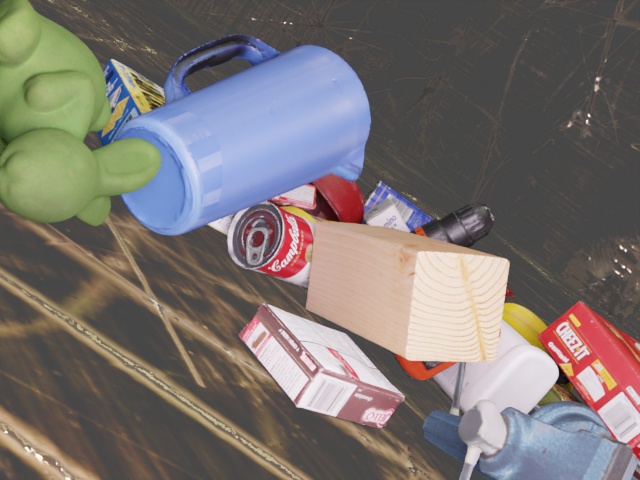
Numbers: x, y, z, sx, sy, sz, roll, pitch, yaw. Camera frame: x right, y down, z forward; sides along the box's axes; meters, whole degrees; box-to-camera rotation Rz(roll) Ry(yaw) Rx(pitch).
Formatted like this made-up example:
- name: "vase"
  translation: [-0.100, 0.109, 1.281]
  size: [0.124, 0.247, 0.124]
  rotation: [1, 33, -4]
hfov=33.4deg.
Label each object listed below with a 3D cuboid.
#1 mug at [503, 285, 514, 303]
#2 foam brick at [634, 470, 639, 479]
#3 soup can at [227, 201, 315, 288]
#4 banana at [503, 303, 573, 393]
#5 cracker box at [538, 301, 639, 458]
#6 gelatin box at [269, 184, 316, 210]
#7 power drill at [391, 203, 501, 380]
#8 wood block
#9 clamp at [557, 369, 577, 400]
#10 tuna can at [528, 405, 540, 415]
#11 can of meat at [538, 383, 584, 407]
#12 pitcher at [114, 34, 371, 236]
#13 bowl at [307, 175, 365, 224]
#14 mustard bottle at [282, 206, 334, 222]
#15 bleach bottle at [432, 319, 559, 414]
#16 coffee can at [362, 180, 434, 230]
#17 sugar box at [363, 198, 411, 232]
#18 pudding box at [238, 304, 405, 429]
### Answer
- name: "mug"
  translation: [0.199, 0.073, 1.474]
  size: [0.093, 0.081, 0.117]
  rotation: [24, 16, -49]
- name: "foam brick"
  translation: [0.296, 0.254, 1.060]
  size: [0.053, 0.051, 0.078]
  rotation: [34, 10, -14]
- name: "soup can"
  translation: [-0.034, 0.006, 1.057]
  size: [0.069, 0.068, 0.102]
  rotation: [43, 12, 35]
- name: "banana"
  translation: [0.288, 0.144, 1.396]
  size: [0.197, 0.037, 0.070]
  rotation: [51, -17, -21]
- name: "cracker box"
  translation: [0.354, 0.171, 1.204]
  size: [0.213, 0.072, 0.164]
  rotation: [27, 25, -51]
- name: "gelatin box"
  translation: [-0.060, -0.052, 1.204]
  size: [0.089, 0.030, 0.073]
  rotation: [12, -11, -36]
- name: "power drill"
  translation: [0.121, 0.049, 1.109]
  size: [0.057, 0.184, 0.188]
  rotation: [54, 7, -29]
- name: "wood block"
  translation: [0.071, 0.042, 0.960]
  size: [0.090, 0.091, 0.206]
  rotation: [5, 5, -25]
- name: "clamp"
  translation: [0.262, 0.161, 1.362]
  size: [0.210, 0.036, 0.164]
  rotation: [33, -15, 44]
- name: "tuna can"
  translation: [0.203, 0.183, 1.132]
  size: [0.086, 0.034, 0.086]
  rotation: [34, 10, -7]
- name: "can of meat"
  translation: [0.262, 0.196, 1.204]
  size: [0.083, 0.057, 0.102]
  rotation: [32, 11, -30]
- name: "pitcher"
  translation: [-0.079, -0.100, 0.993]
  size: [0.149, 0.145, 0.242]
  rotation: [13, 28, 35]
- name: "bowl"
  translation: [0.007, -0.063, 1.358]
  size: [0.162, 0.055, 0.162]
  rotation: [48, -12, 13]
- name: "mustard bottle"
  translation: [-0.008, 0.001, 1.191]
  size: [0.096, 0.058, 0.191]
  rotation: [33, 8, 29]
- name: "bleach bottle"
  translation: [0.145, 0.095, 1.138]
  size: [0.068, 0.102, 0.251]
  rotation: [35, 10, -34]
- name: "coffee can"
  translation: [0.108, 0.000, 1.448]
  size: [0.140, 0.103, 0.102]
  rotation: [35, 10, -1]
- name: "sugar box"
  translation: [0.115, 0.036, 1.295]
  size: [0.176, 0.048, 0.093]
  rotation: [55, 4, -5]
- name: "pudding box"
  translation: [0.002, 0.100, 0.841]
  size: [0.113, 0.039, 0.090]
  rotation: [27, 12, -48]
